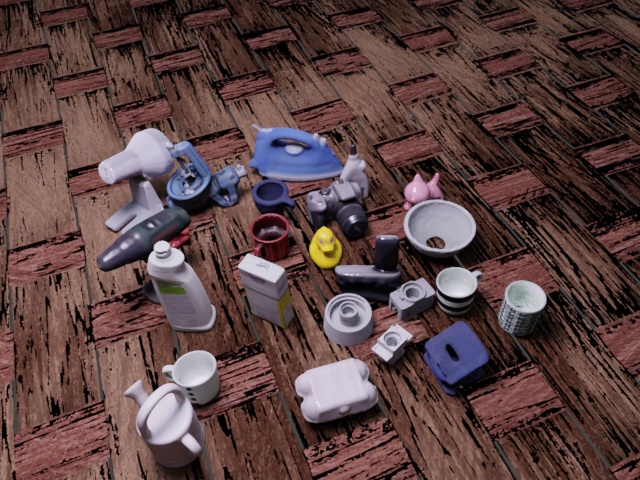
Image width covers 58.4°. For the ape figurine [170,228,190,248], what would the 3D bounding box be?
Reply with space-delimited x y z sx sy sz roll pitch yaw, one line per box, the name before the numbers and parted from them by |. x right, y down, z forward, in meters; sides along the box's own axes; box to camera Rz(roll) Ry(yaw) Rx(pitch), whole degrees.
ape figurine | -0.357 -0.026 1.384 0.077 0.092 0.076 1 49 3

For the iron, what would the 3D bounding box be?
iron | -0.061 -0.243 1.529 0.258 0.141 0.118 5 49 7

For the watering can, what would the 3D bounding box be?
watering can | -0.278 0.318 1.014 0.172 0.194 0.101 12 51 13

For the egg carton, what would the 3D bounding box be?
egg carton | 0.032 0.293 1.106 0.150 0.069 0.107 -14 50 -10

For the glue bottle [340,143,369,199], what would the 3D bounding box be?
glue bottle | 0.085 -0.173 1.440 0.078 0.173 0.037 -5 49 -2

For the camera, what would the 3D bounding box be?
camera | 0.052 -0.074 1.404 0.143 0.101 0.136 -17 50 -12

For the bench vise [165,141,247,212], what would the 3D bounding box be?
bench vise | -0.297 -0.175 1.427 0.208 0.220 0.121 -28 53 -21

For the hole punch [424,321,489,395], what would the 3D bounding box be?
hole punch | 0.268 0.232 1.134 0.101 0.091 0.108 -20 51 -14

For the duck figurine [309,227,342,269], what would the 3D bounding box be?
duck figurine | 0.012 0.005 1.347 0.077 0.086 0.104 -9 49 -5

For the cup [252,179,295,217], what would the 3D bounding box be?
cup | -0.108 -0.086 1.425 0.117 0.095 0.092 23 54 21

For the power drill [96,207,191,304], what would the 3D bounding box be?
power drill | -0.365 0.041 1.249 0.075 0.209 0.230 25 54 22

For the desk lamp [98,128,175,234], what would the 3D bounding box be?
desk lamp | -0.448 -0.143 1.410 0.117 0.214 0.203 24 54 22

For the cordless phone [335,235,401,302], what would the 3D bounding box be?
cordless phone | 0.105 0.045 1.241 0.147 0.185 0.094 -1 49 2

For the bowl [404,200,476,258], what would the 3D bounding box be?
bowl | 0.281 -0.014 1.359 0.167 0.075 0.167 -1 49 2

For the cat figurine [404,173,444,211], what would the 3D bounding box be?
cat figurine | 0.255 -0.120 1.424 0.128 0.118 0.067 -35 56 -25
